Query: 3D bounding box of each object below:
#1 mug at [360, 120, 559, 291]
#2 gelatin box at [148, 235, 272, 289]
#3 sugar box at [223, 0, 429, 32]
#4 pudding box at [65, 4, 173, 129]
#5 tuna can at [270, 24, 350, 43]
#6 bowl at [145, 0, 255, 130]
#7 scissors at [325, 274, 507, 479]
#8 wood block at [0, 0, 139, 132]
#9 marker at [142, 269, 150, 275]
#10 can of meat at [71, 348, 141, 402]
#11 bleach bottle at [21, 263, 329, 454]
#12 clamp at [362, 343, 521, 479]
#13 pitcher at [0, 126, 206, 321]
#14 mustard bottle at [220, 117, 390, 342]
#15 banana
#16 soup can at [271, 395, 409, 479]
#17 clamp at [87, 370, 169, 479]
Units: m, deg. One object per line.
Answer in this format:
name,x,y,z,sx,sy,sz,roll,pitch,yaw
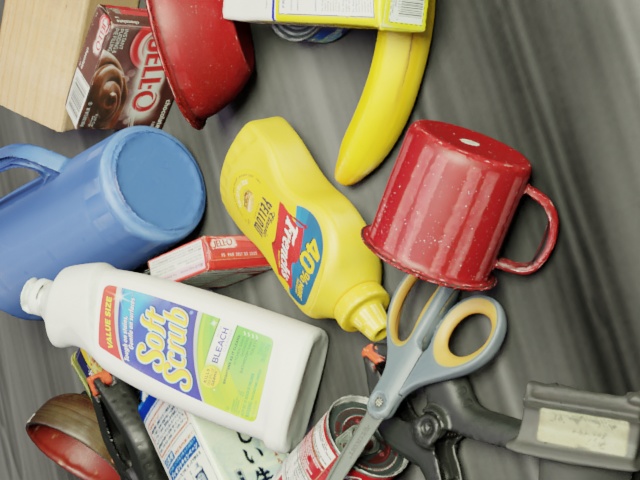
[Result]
mug,0.093,-0.020,0.670,0.117,0.093,0.081,24,109,12
gelatin box,-0.088,0.018,0.882,0.089,0.073,0.030,-22,75,48
sugar box,0.002,-0.192,0.727,0.176,0.048,0.093,19,106,51
pudding box,-0.168,-0.151,0.948,0.039,0.089,0.114,56,132,32
tuna can,-0.005,-0.191,0.798,0.086,0.033,0.086,5,97,49
bowl,-0.090,-0.171,0.843,0.055,0.162,0.162,-12,82,6
scissors,0.060,0.107,0.706,0.096,0.016,0.201,14,79,39
wood block,-0.231,-0.217,0.995,0.090,0.090,0.206,25,115,17
marker,-0.162,0.039,0.970,0.121,0.020,0.020,-26,72,18
can of meat,-0.186,0.111,1.017,0.102,0.057,0.084,51,127,34
bleach bottle,-0.125,0.083,0.844,0.251,0.068,0.102,15,88,17
clamp,0.091,0.123,0.713,0.120,0.039,0.171,-46,57,21
pitcher,-0.223,-0.022,0.987,0.243,0.148,0.145,-24,74,44
mustard bottle,-0.006,0.001,0.796,0.192,0.058,0.096,52,139,32
banana,0.048,-0.129,0.745,0.070,0.037,0.198,30,115,59
soup can,0.012,0.170,0.785,0.068,0.068,0.102,59,133,28
clamp,-0.149,0.213,0.945,0.165,0.036,0.210,-5,107,59
